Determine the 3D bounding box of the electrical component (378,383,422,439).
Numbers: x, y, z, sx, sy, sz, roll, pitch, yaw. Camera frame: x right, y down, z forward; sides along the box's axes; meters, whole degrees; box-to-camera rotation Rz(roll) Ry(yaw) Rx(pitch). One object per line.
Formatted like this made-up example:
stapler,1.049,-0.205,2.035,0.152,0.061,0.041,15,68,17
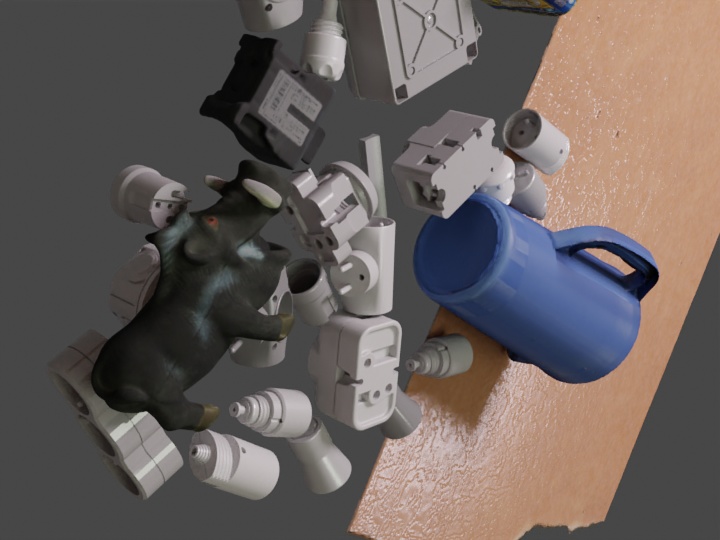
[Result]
electrical component,0.025,0.121,0.998,0.044,0.044,0.065,-51,131,-20

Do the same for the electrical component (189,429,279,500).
electrical component,-0.107,0.156,0.868,0.081,0.043,0.043,33,81,-48

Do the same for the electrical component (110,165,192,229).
electrical component,-0.144,-0.049,0.745,0.040,0.046,0.040,-20,120,-41

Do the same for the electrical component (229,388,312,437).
electrical component,-0.075,0.117,0.889,0.078,0.040,0.040,13,96,-48

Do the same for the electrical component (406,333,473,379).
electrical component,0.074,0.085,1.036,0.078,0.040,0.040,-9,112,-45

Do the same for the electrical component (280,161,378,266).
electrical component,-0.023,-0.051,0.863,0.057,0.058,0.078,-42,114,-32

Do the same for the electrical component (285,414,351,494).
electrical component,-0.039,0.159,0.945,0.044,0.044,0.065,-43,128,-27

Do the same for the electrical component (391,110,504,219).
electrical component,0.075,-0.095,0.953,0.089,0.056,0.050,-45,133,-26

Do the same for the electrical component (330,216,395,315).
electrical component,0.000,0.000,0.903,0.079,0.043,0.077,-31,126,-62

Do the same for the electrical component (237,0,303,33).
electrical component,-0.059,-0.222,0.769,0.079,0.044,0.077,-38,130,-31

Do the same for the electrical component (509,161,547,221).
electrical component,0.167,-0.075,1.071,0.040,0.040,0.078,-58,138,-13

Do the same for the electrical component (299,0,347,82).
electrical component,-0.027,-0.178,0.829,0.035,0.035,0.061,8,90,-48

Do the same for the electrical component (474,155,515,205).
electrical component,0.126,-0.077,1.025,0.048,0.048,0.062,-44,139,-26

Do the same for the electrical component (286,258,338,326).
electrical component,-0.042,0.019,0.888,0.040,0.040,0.046,-51,142,-20

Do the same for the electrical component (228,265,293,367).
electrical component,-0.085,0.039,0.831,0.079,0.044,0.077,-51,146,-65

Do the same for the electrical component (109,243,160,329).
electrical component,-0.136,0.022,0.778,0.080,0.051,0.080,-20,119,-41

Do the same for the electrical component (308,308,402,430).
electrical component,-0.005,0.083,0.935,0.054,0.059,0.095,-13,115,-44

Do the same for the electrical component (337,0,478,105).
electrical component,0.037,-0.204,0.868,0.109,0.056,0.108,-35,128,-33

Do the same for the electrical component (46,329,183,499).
electrical component,-0.163,0.095,0.778,0.074,0.052,0.138,-42,132,-28

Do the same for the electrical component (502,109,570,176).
electrical component,0.179,-0.124,1.062,0.081,0.043,0.043,25,86,-49
